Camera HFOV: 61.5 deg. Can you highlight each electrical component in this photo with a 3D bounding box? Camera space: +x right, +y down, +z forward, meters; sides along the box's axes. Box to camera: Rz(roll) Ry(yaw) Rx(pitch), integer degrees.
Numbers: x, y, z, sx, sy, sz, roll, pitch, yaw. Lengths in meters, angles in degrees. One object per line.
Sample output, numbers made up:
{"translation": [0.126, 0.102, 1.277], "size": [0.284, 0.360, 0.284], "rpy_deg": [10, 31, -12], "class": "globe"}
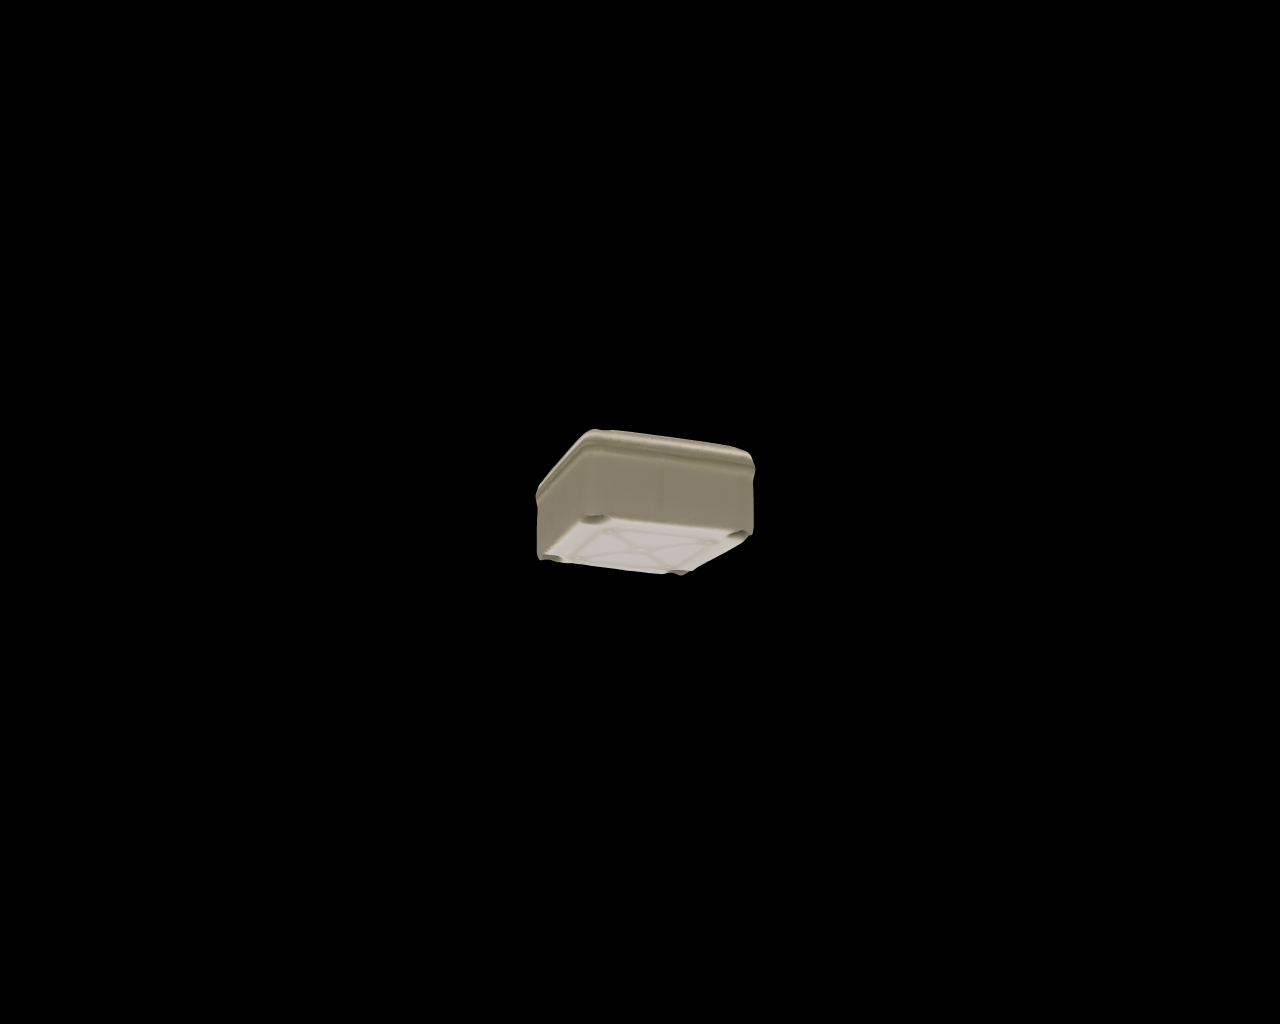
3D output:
{"translation": [0.001, -0.003, 0.650], "size": [0.109, 0.056, 0.108], "rpy_deg": [7, -19, -20], "class": "electrical component"}
